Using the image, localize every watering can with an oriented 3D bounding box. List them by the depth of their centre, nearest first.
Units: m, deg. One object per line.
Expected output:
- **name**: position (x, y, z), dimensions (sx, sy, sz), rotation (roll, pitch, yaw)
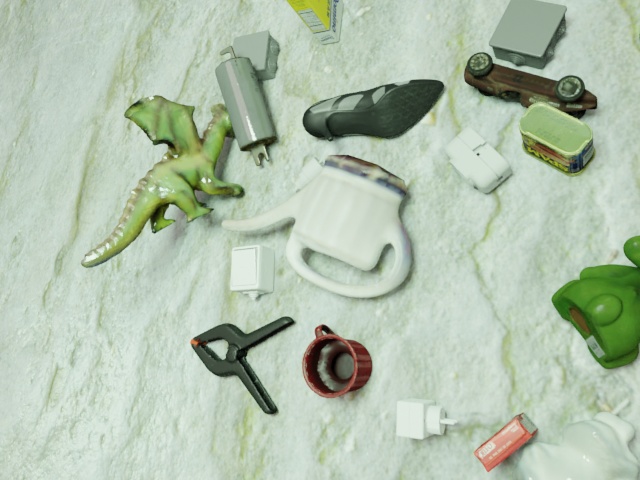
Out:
- **watering can**: position (0.003, -0.044, 0.870), dimensions (0.350, 0.103, 0.225), rotation (24, 87, 23)

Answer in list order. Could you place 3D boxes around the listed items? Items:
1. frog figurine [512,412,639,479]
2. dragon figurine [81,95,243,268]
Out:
- **frog figurine**: position (0.321, 0.289, 0.639), dimensions (0.138, 0.120, 0.162), rotation (10, 45, 37)
- **dragon figurine**: position (-0.289, -0.142, 0.952), dimensions (0.122, 0.417, 0.239), rotation (0, 116, 43)
